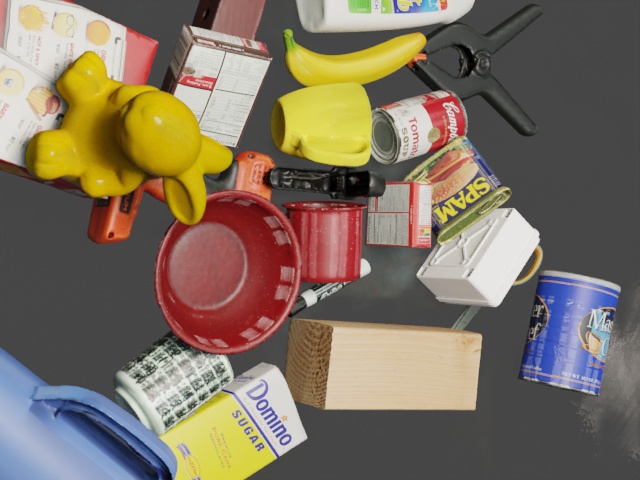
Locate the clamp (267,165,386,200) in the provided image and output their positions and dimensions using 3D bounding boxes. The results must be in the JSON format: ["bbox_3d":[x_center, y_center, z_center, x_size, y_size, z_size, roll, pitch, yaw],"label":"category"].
[{"bbox_3d":[0.015,-0.062,1.151,0.120,0.171,0.039,10,90,10],"label":"clamp"}]

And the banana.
[{"bbox_3d":[0.033,-0.199,1.186,0.197,0.070,0.037,-9,58,-37],"label":"banana"}]

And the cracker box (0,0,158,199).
[{"bbox_3d":[-0.278,-0.148,0.987,0.213,0.072,0.164,21,81,-32],"label":"cracker box"}]

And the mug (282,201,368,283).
[{"bbox_3d":[-0.008,0.001,1.157,0.117,0.093,0.081,1,97,-1],"label":"mug"}]

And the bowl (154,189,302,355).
[{"bbox_3d":[-0.099,0.029,1.049,0.161,0.055,0.162,-5,99,-32],"label":"bowl"}]

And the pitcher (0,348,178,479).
[{"bbox_3d":[-0.258,0.191,0.972,0.242,0.145,0.149,47,70,-21],"label":"pitcher"}]

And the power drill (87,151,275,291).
[{"bbox_3d":[-0.138,-0.015,1.088,0.187,0.057,0.184,14,81,-34],"label":"power drill"}]

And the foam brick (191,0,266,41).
[{"bbox_3d":[-0.098,-0.224,1.107,0.051,0.053,0.078,21,80,-31],"label":"foam brick"}]

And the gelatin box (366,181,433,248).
[{"bbox_3d":[0.089,-0.029,1.208,0.030,0.089,0.073,1,91,-34],"label":"gelatin box"}]

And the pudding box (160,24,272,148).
[{"bbox_3d":[-0.110,-0.152,1.076,0.089,0.039,0.114,7,126,-28],"label":"pudding box"}]

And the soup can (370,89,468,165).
[{"bbox_3d":[0.110,-0.130,1.230,0.102,0.069,0.068,-19,101,-30],"label":"soup can"}]

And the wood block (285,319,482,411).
[{"bbox_3d":[0.072,0.141,1.202,0.205,0.090,0.091,6,89,-32],"label":"wood block"}]

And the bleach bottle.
[{"bbox_3d":[0.090,-0.293,1.218,0.250,0.068,0.102,-12,99,-33],"label":"bleach bottle"}]

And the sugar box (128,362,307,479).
[{"bbox_3d":[-0.104,0.210,1.121,0.176,0.048,0.093,-28,105,-27],"label":"sugar box"}]

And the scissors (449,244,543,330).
[{"bbox_3d":[0.201,0.047,1.323,0.201,0.016,0.096,-32,106,-27],"label":"scissors"}]

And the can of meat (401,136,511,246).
[{"bbox_3d":[0.154,-0.058,1.232,0.102,0.057,0.084,-36,73,7],"label":"can of meat"}]

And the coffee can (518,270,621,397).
[{"bbox_3d":[0.313,0.117,1.344,0.102,0.103,0.140,16,83,-31],"label":"coffee can"}]

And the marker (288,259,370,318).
[{"bbox_3d":[0.006,0.055,1.200,0.120,0.020,0.020,-29,106,-28],"label":"marker"}]

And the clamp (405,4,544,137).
[{"bbox_3d":[0.193,-0.203,1.298,0.209,0.036,0.164,-7,96,-30],"label":"clamp"}]
